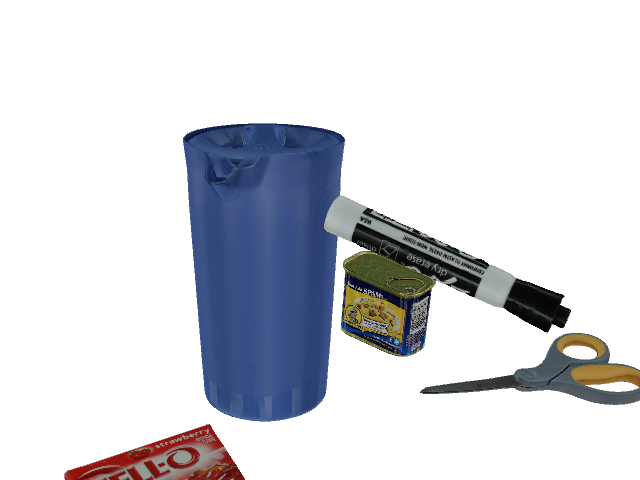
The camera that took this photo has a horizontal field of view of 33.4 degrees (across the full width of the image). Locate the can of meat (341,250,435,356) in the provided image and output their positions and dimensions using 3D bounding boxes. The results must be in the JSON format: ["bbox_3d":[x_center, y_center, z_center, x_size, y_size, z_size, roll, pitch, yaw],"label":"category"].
[{"bbox_3d":[0.072,0.070,1.172,0.102,0.084,0.057,23,33,32],"label":"can of meat"}]

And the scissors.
[{"bbox_3d":[0.175,0.106,0.897,0.201,0.016,0.096,5,29,-8],"label":"scissors"}]

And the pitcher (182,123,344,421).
[{"bbox_3d":[-0.043,0.022,0.919,0.149,0.243,0.145,-6,18,-21],"label":"pitcher"}]

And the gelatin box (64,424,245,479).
[{"bbox_3d":[-0.088,0.142,0.584,0.089,0.030,0.073,-15,27,-20],"label":"gelatin box"}]

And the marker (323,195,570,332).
[{"bbox_3d":[0.059,0.011,0.498,0.121,0.020,0.020,25,6,14],"label":"marker"}]
